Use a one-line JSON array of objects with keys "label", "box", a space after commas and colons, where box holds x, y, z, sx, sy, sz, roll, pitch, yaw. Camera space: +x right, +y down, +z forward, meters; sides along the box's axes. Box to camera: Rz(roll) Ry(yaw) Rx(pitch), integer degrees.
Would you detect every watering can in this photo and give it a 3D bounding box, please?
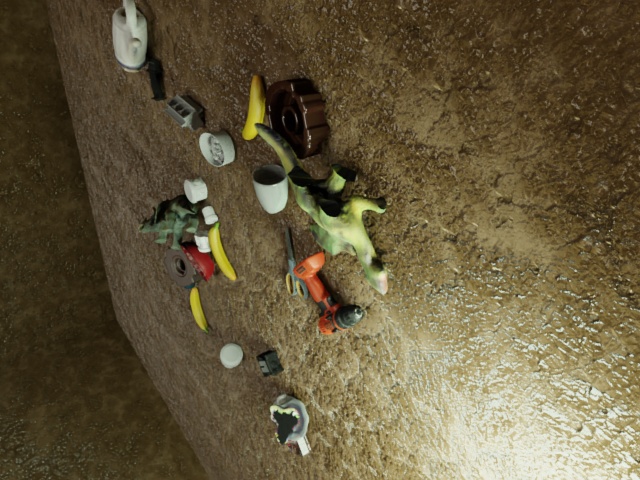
[{"label": "watering can", "box": [-0.597, -0.629, 1.625, 0.219, 0.104, 0.355, 110, 148, -46]}]

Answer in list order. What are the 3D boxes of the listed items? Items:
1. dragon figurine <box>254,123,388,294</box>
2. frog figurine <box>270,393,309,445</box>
[{"label": "dragon figurine", "box": [0.003, -0.053, 1.060, 0.415, 0.123, 0.237, 45, 153, 23]}, {"label": "frog figurine", "box": [-0.091, 0.543, 1.597, 0.138, 0.122, 0.159, 53, -178, 8]}]
